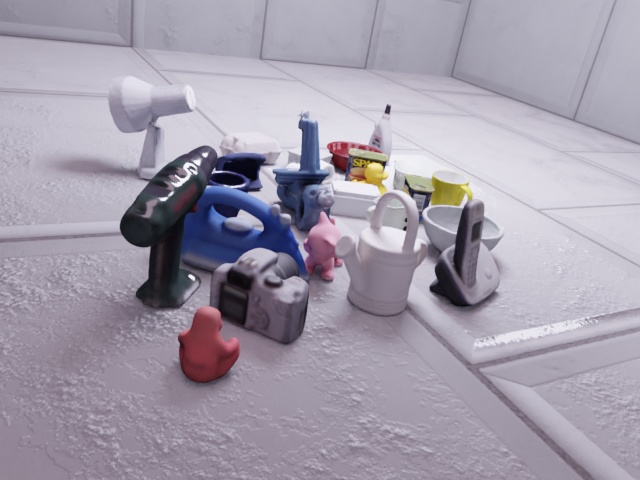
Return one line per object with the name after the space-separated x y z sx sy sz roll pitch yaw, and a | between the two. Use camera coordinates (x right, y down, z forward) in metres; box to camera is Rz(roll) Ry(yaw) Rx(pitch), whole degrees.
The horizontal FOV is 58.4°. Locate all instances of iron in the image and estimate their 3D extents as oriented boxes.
-0.131 -0.021 0.962 0.258 0.141 0.119 14 25 8 | iron

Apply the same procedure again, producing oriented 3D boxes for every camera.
-0.071 0.064 0.853 0.142 0.101 0.137 20 27 20 | camera

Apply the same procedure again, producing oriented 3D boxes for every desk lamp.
-0.358 -0.247 1.268 0.203 0.213 0.118 11 25 1 | desk lamp

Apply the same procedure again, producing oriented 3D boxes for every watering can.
0.104 0.016 0.912 0.100 0.194 0.173 25 29 29 | watering can

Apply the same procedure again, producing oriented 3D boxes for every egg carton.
-0.180 -0.235 1.484 0.151 0.069 0.107 -15 35 -42 | egg carton

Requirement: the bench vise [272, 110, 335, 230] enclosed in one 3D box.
-0.013 -0.143 1.175 0.122 0.220 0.206 -14 34 -42 | bench vise

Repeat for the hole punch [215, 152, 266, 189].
-0.189 -0.171 1.318 0.109 0.091 0.100 -4 29 -29 | hole punch

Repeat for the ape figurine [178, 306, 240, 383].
-0.140 0.124 0.711 0.077 0.092 0.076 17 26 15 | ape figurine

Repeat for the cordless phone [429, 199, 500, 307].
0.271 0.012 0.997 0.093 0.185 0.148 26 29 30 | cordless phone

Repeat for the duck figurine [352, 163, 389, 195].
0.122 -0.144 1.389 0.105 0.086 0.077 -3 28 -26 | duck figurine

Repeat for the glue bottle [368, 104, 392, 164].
0.180 -0.308 1.654 0.037 0.173 0.077 -12 33 -39 | glue bottle

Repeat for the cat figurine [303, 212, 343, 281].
0.009 0.004 0.993 0.067 0.118 0.128 13 25 7 | cat figurine

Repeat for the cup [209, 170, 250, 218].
-0.199 -0.078 1.113 0.118 0.095 0.091 3 26 -15 | cup

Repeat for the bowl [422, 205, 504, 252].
0.286 -0.008 1.176 0.167 0.075 0.167 9 25 -4 | bowl

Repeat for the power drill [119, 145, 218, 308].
-0.214 -0.017 0.843 0.075 0.208 0.230 13 25 7 | power drill
